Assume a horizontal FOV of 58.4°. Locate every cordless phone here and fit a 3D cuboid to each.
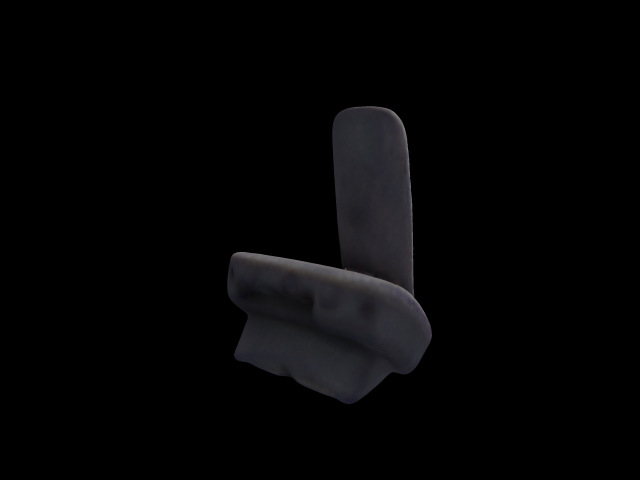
[{"bbox_3d":[0.004,0.001,0.400,0.147,0.185,0.094,8,16,31],"label":"cordless phone"}]
